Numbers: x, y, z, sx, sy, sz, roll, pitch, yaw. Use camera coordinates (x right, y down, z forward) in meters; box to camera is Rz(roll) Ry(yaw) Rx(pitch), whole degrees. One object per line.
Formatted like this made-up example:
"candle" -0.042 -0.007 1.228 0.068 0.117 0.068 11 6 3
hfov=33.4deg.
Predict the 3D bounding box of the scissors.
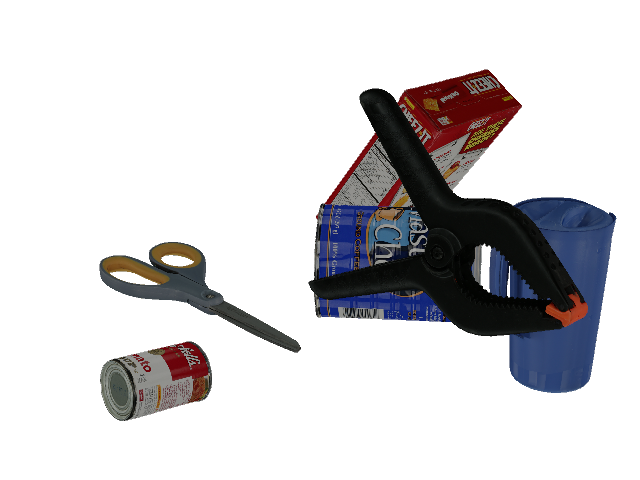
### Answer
"scissors" -0.085 0.040 0.862 0.202 0.016 0.096 15 29 23

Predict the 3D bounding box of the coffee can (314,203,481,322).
"coffee can" 0.069 0.020 0.944 0.140 0.103 0.102 2 0 6

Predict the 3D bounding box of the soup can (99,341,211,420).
"soup can" -0.178 0.152 1.155 0.102 0.068 0.069 -9 6 -42

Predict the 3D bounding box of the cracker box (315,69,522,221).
"cracker box" 0.109 -0.090 1.225 0.163 0.072 0.214 -22 -24 -45

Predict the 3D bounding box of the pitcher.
"pitcher" 0.299 0.074 1.397 0.149 0.243 0.144 5 21 14

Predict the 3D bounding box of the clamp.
"clamp" 0.087 -0.005 0.729 0.210 0.165 0.036 22 24 33
